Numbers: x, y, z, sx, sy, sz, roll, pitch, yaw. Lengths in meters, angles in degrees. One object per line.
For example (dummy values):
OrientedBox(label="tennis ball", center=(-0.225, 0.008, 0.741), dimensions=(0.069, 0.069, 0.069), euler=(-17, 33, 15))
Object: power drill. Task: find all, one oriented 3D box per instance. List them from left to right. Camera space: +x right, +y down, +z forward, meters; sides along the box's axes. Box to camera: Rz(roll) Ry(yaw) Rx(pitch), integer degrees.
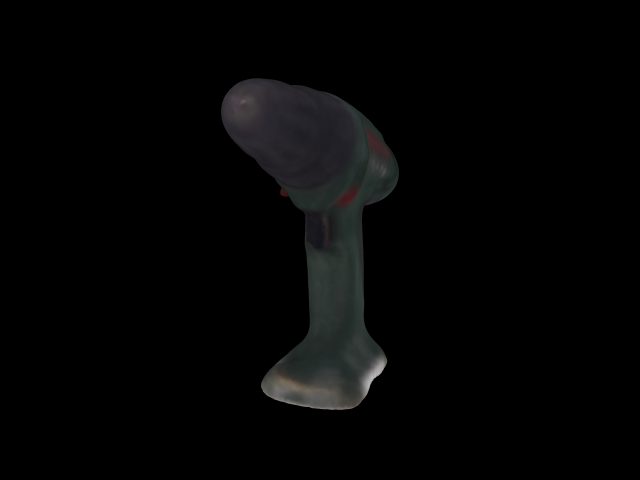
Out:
OrientedBox(label="power drill", center=(0.004, 0.001, 0.400), dimensions=(0.075, 0.208, 0.230), euler=(4, 12, 20))
